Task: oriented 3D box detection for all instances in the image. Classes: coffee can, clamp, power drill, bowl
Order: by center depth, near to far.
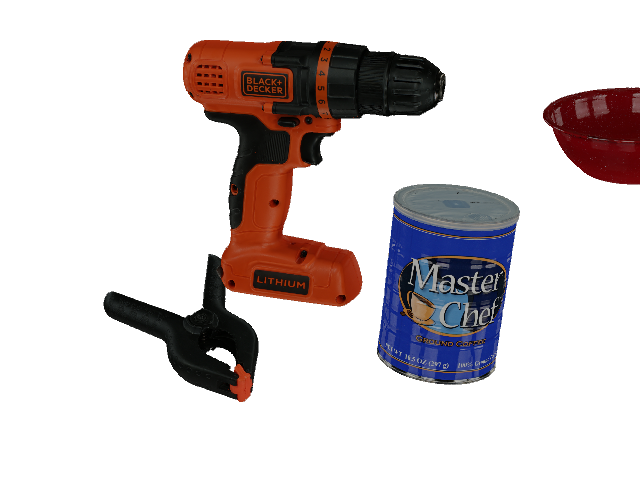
[{"bbox_3d":[-0.006,-0.050,0.762,0.185,0.188,0.057,7,22,17],"label":"power drill"},{"bbox_3d":[0.105,0.034,0.888,0.103,0.140,0.103,4,20,-2],"label":"coffee can"},{"bbox_3d":[-0.101,0.074,0.953,0.120,0.039,0.172,-33,52,-26],"label":"clamp"},{"bbox_3d":[0.285,-0.093,0.976,0.162,0.055,0.162,-4,24,2],"label":"bowl"}]
